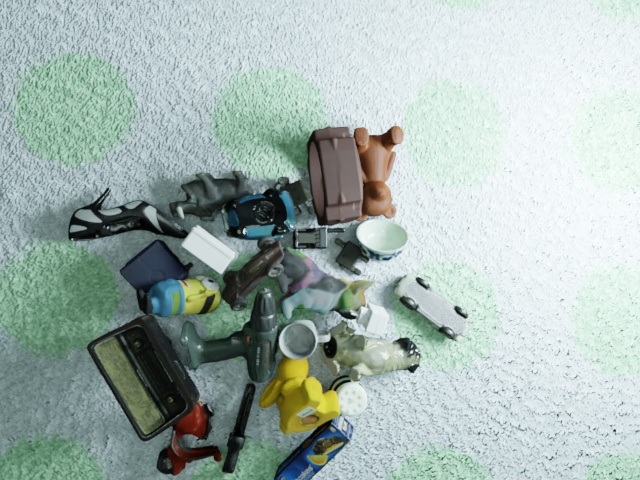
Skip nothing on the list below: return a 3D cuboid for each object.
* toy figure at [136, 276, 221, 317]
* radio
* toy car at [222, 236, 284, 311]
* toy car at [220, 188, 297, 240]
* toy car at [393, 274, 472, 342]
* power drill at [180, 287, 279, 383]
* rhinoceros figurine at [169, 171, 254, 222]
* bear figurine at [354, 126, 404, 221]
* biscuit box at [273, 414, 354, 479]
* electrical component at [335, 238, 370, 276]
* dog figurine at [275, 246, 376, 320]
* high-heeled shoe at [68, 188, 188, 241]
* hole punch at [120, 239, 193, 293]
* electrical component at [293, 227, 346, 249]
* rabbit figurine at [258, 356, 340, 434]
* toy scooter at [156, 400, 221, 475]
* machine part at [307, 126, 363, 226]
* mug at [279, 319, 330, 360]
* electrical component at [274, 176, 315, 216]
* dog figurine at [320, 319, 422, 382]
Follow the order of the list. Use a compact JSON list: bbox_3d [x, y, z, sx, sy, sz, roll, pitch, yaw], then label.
[{"bbox_3d":[-0.301,0.125,1.163,0.180,0.089,0.082,-9,47,-38],"label":"toy figure"},{"bbox_3d":[-0.353,0.274,1.096,0.131,0.073,0.229,-30,94,-3],"label":"radio"},{"bbox_3d":[-0.150,0.073,1.165,0.053,0.202,0.089,16,44,-40],"label":"toy car"},{"bbox_3d":[-0.137,-0.043,1.195,0.162,0.103,0.109,-13,76,-12],"label":"toy car"},{"bbox_3d":[0.264,0.157,1.255,0.202,0.056,0.073,37,78,-4],"label":"toy car"},{"bbox_3d":[-0.191,0.207,1.170,0.207,0.086,0.231,-7,116,-3],"label":"power drill"},{"bbox_3d":[-0.246,-0.099,1.216,0.190,0.073,0.112,-12,99,-8],"label":"rhinoceros figurine"},{"bbox_3d":[0.126,-0.146,1.222,0.120,0.132,0.195,-1,81,-9],"label":"bear figurine"},{"bbox_3d":[-0.015,0.470,1.182,0.059,0.063,0.202,41,103,-1],"label":"biscuit box"},{"bbox_3d":[0.067,0.038,1.257,0.094,0.021,0.063,34,85,-1],"label":"electrical component"},{"bbox_3d":[0.009,0.096,1.212,0.219,0.108,0.191,-12,86,-10],"label":"dog figurine"},{"bbox_3d":[-0.426,-0.018,1.179,0.249,0.086,0.145,26,75,9],"label":"high-heeled shoe"},{"bbox_3d":[-0.364,0.069,1.185,0.142,0.092,0.115,-41,95,-10],"label":"hole punch"},{"bbox_3d":[-0.003,-0.004,1.229,0.119,0.075,0.047,0,86,-8],"label":"electrical component"},{"bbox_3d":[-0.050,0.328,1.183,0.162,0.173,0.121,-41,134,23],"label":"rabbit figurine"},{"bbox_3d":[-0.277,0.429,1.180,0.135,0.075,0.183,10,89,-5],"label":"toy scooter"},{"bbox_3d":[0.031,-0.135,1.174,0.087,0.201,0.201,-9,88,-8],"label":"machine part"},{"bbox_3d":[-0.032,0.210,1.193,0.110,0.107,0.080,-9,93,3],"label":"mug"},{"bbox_3d":[-0.063,-0.099,1.233,0.078,0.045,0.102,-15,93,29],"label":"electrical component"},{"bbox_3d":[0.116,0.253,1.228,0.190,0.173,0.121,10,102,-40],"label":"dog figurine"}]
